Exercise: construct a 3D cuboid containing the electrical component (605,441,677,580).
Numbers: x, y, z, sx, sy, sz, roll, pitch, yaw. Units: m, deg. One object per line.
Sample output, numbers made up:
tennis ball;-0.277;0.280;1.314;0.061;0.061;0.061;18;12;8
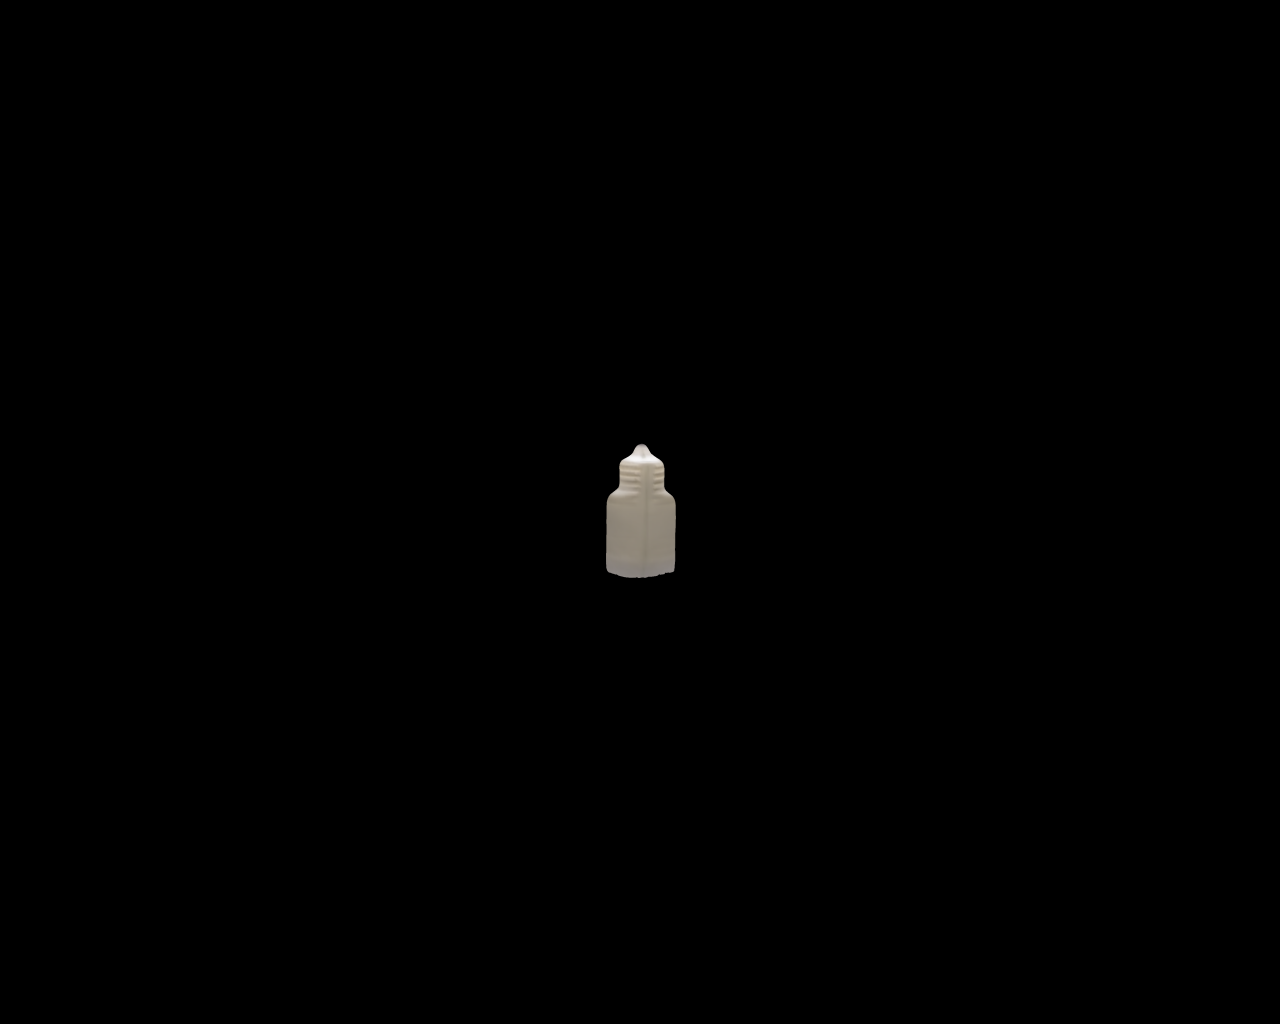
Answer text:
electrical component;0.001;-0.003;0.650;0.043;0.080;0.043;0;7;0
